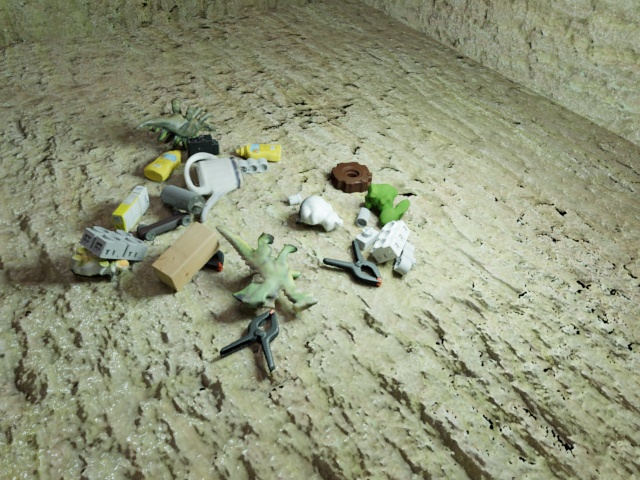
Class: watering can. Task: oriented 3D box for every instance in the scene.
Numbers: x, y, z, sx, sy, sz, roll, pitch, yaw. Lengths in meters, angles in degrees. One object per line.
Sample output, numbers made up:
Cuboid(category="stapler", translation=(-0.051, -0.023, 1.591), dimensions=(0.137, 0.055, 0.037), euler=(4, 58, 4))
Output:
Cuboid(category="watering can", translation=(-0.405, -0.217, 2.011), dimensions=(0.225, 0.101, 0.355), euler=(-12, 56, -17))

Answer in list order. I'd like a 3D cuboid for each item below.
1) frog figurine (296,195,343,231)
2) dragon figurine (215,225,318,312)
Cuboid(category="frog figurine", translation=(0.006, -0.096, 1.904), dimensions=(0.160, 0.121, 0.139), euler=(17, 22, 29))
Cuboid(category="dragon figurine", translation=(-0.191, 0.107, 1.625), dimensions=(0.411, 0.119, 0.248), euler=(22, 43, 5))
